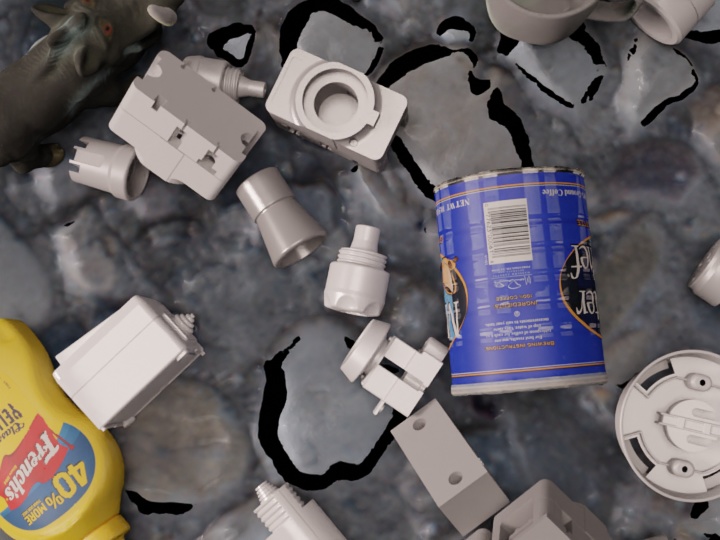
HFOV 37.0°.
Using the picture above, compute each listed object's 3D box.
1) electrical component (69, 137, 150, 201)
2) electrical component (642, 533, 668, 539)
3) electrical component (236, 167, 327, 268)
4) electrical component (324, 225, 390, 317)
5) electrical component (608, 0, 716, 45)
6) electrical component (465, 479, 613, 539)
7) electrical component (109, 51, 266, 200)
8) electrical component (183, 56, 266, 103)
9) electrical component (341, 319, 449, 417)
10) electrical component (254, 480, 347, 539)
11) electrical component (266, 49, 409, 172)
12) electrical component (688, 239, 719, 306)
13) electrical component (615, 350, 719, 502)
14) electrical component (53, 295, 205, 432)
[{"bbox_3d":[-0.181,-0.074,0.777,0.046,0.040,0.040,15,86,11],"label":"electrical component"},{"bbox_3d":[0.176,0.203,0.724,0.065,0.044,0.044,-7,84,8],"label":"electrical component"},{"bbox_3d":[-0.058,-0.040,0.764,0.044,0.044,0.065,-33,79,0],"label":"electrical component"},{"bbox_3d":[0.000,0.000,0.755,0.043,0.043,0.062,11,84,5],"label":"electrical component"},{"bbox_3d":[0.196,-0.231,0.759,0.138,0.052,0.073,42,88,7],"label":"electrical component"},{"bbox_3d":[0.145,0.234,0.685,0.186,0.060,0.105,44,109,-6],"label":"electrical component"},{"bbox_3d":[-0.123,-0.098,0.755,0.089,0.055,0.050,36,44,-9],"label":"electrical component"},{"bbox_3d":[-0.099,-0.135,0.779,0.061,0.035,0.035,9,85,3],"label":"electrical component"},{"bbox_3d":[0.021,0.066,0.746,0.055,0.048,0.066,34,88,-1],"label":"electrical component"},{"bbox_3d":[-0.043,0.179,0.740,0.043,0.043,0.081,-41,83,-1],"label":"electrical component"},{"bbox_3d":[-0.015,-0.113,0.760,0.089,0.055,0.050,25,87,6],"label":"electrical component"},{"bbox_3d":[0.260,0.010,0.735,0.055,0.045,0.045,34,88,7],"label":"electrical component"},{"bbox_3d":[0.219,0.103,0.719,0.099,0.064,0.099,0,85,4],"label":"electrical component"},{"bbox_3d":[-0.158,0.058,0.750,0.096,0.061,0.061,-43,83,-1],"label":"electrical component"}]
